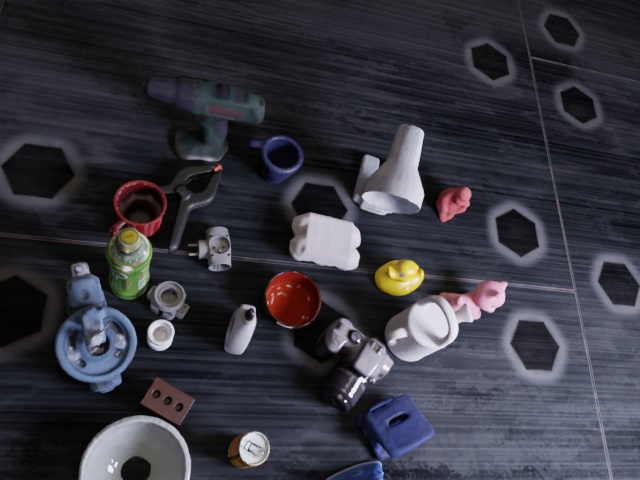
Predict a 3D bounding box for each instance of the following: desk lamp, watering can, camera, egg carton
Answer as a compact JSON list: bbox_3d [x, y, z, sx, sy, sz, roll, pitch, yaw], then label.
[{"bbox_3d":[0.146,-0.132,1.200,0.118,0.213,0.203,18,63,-10],"label":"desk lamp"},{"bbox_3d":[0.213,0.162,1.106,0.173,0.194,0.101,-35,82,-28],"label":"watering can"},{"bbox_3d":[0.052,0.238,1.072,0.143,0.100,0.137,38,61,0],"label":"camera"},{"bbox_3d":[0.011,0.004,1.177,0.150,0.069,0.107,12,64,-14],"label":"egg carton"}]

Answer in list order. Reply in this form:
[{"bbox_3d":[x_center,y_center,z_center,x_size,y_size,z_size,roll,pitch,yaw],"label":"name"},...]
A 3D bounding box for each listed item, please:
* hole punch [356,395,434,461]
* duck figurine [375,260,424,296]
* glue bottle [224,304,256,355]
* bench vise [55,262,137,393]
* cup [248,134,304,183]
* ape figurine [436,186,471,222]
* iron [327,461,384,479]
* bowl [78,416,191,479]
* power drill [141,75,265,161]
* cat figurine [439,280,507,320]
[{"bbox_3d":[0.139,0.344,1.061,0.109,0.091,0.101,-19,75,-25],"label":"hole punch"},{"bbox_3d":[0.175,0.069,1.195,0.105,0.086,0.077,-1,68,-19],"label":"duck figurine"},{"bbox_3d":[-0.135,0.148,1.007,0.037,0.173,0.078,12,64,-13],"label":"glue bottle"},{"bbox_3d":[-0.374,0.131,0.907,0.122,0.219,0.207,-32,80,-27],"label":"bench vise"},{"bbox_3d":[-0.101,-0.164,1.197,0.118,0.095,0.092,21,63,-9],"label":"cup"},{"bbox_3d":[0.310,-0.091,1.307,0.078,0.092,0.076,9,65,-15],"label":"ape figurine"},{"bbox_3d":[0.038,0.458,0.949,0.259,0.141,0.118,-39,83,-28],"label":"iron"},{"bbox_3d":[-0.293,0.370,0.913,0.168,0.074,0.167,7,66,-16],"label":"bowl"},{"bbox_3d":[-0.230,-0.239,1.121,0.230,0.208,0.075,-1,68,-19],"label":"power drill"},{"bbox_3d":[0.331,0.123,1.207,0.128,0.117,0.067,-3,68,-20],"label":"cat figurine"}]
